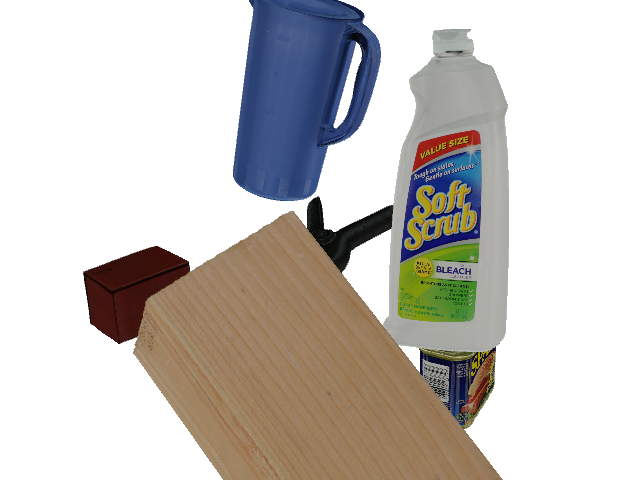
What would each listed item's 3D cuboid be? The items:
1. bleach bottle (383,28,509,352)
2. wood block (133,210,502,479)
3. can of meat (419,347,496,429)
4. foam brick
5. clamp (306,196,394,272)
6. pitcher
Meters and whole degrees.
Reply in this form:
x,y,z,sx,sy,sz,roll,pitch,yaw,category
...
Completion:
x,y,z,sx,sy,sz,roll,pitch,yaw,category
0.099,-0.041,0.852,0.103,0.251,0.068,4,15,24,bleach bottle
0.005,0.102,0.530,0.090,0.206,0.090,-33,-13,-25,wood block
0.131,0.118,1.012,0.058,0.084,0.101,11,29,25,can of meat
-0.157,0.045,0.925,0.078,0.051,0.053,-22,30,-34,foam brick
0.016,0.004,1.198,0.120,0.039,0.171,-4,36,28,clamp
-0.026,-0.172,1.292,0.144,0.243,0.149,6,23,-15,pitcher
